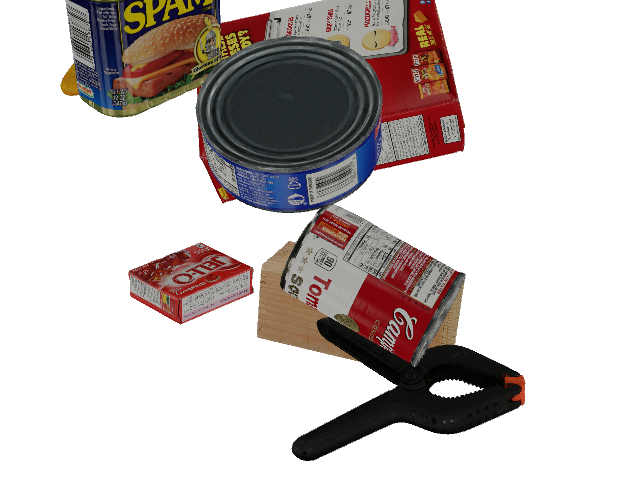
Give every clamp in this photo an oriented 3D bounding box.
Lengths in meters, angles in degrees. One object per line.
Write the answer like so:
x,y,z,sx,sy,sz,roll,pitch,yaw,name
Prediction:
0.078,0.141,0.971,0.210,0.036,0.164,5,44,16,clamp

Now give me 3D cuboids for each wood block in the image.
0.043,0.074,1.173,0.206,0.091,0.090,12,22,16,wood block

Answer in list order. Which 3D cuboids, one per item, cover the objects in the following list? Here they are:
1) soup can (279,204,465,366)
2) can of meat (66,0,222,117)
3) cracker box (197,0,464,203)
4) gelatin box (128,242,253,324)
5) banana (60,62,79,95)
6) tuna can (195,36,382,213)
0.034,0.027,0.692,0.102,0.068,0.068,29,6,10,soup can
-0.108,-0.135,0.667,0.058,0.084,0.101,31,46,33,can of meat
0.005,-0.130,0.916,0.214,0.164,0.072,-12,-40,7,cracker box
-0.116,0.037,0.964,0.073,0.030,0.089,24,34,39,gelatin box
-0.167,-0.177,1.060,0.197,0.070,0.037,-7,-39,-30,banana
-0.013,-0.054,0.499,0.086,0.086,0.034,0,-38,5,tuna can
